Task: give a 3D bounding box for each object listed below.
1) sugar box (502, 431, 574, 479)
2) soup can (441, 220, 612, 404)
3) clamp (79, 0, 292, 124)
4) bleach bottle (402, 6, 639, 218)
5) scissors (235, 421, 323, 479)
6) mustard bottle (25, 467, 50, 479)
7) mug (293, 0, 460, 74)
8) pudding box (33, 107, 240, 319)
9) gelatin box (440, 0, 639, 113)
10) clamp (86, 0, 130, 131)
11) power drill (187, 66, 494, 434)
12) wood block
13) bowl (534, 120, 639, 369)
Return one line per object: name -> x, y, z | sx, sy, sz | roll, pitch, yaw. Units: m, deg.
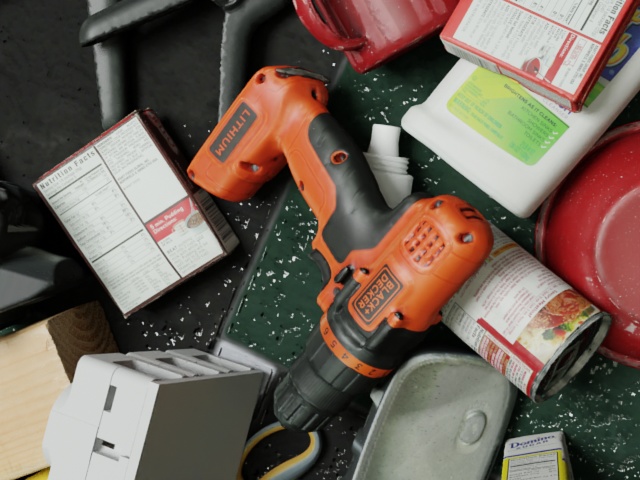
sugar box -> 0.132, 0.179, 0.616 | 0.048, 0.176, 0.093 | -12, 92, 10
soup can -> 0.115, 0.040, 0.647 | 0.102, 0.068, 0.068 | 41, 102, 27
clamp -> -0.058, -0.151, 0.691 | 0.120, 0.039, 0.171 | 43, 95, -15
bleach bottle -> 0.164, -0.138, 0.640 | 0.102, 0.068, 0.251 | 39, 98, 10
scissors -> -0.063, 0.206, 0.740 | 0.202, 0.016, 0.096 | -45, 84, 12
mustard bottle -> -0.216, 0.208, 0.697 | 0.191, 0.058, 0.096 | -20, 47, 0
mug -> 0.031, -0.150, 0.642 | 0.093, 0.117, 0.081 | -25, 96, 49
pudding box -> -0.122, -0.018, 0.715 | 0.090, 0.039, 0.113 | -31, 95, 13
gelatin box -> 0.124, -0.124, 0.602 | 0.089, 0.030, 0.073 | 29, 90, 17
clamp -> -0.167, -0.197, 0.712 | 0.164, 0.036, 0.210 | 25, 99, 0
power drill -> -0.004, 0.001, 0.653 | 0.185, 0.057, 0.188 | -50, 63, 25
wood block -> -0.241, 0.122, 0.732 | 0.206, 0.090, 0.091 | -21, 92, 12
bowl -> 0.212, 0.006, 0.646 | 0.162, 0.055, 0.162 | 1, 96, 12
